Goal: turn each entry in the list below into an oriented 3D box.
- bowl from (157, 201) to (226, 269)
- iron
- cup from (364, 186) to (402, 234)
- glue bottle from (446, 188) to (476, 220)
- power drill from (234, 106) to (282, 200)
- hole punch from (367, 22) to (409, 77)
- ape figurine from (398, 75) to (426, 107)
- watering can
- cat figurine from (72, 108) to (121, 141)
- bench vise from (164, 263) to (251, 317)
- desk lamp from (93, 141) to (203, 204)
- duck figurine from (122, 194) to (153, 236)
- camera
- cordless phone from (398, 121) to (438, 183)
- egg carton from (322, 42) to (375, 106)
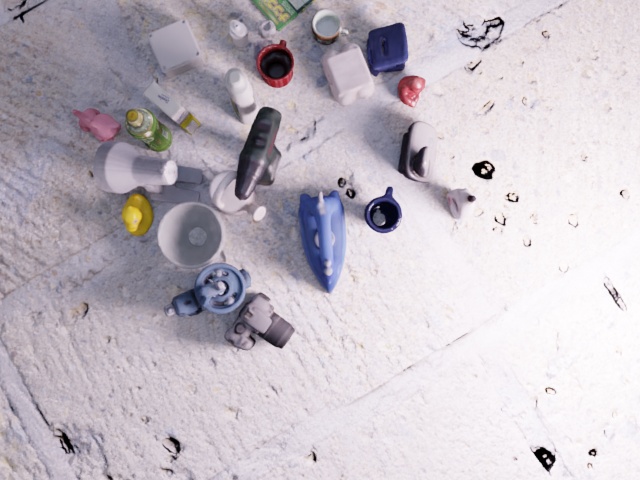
[{"bbox_3d":[-0.312,-0.010,1.419,0.167,0.074,0.167,0,87,-1],"label":"bowl"},{"bbox_3d":[0.013,0.005,1.389,0.118,0.141,0.258,-7,87,-1],"label":"iron"},{"bbox_3d":[0.155,-0.072,1.418,0.091,0.095,0.118,14,87,0],"label":"cup"},{"bbox_3d":[0.348,-0.093,1.382,0.037,0.173,0.078,-24,87,-1],"label":"glue bottle"},{"bbox_3d":[-0.143,-0.192,1.363,0.075,0.208,0.230,15,87,1],"label":"power drill"},{"bbox_3d":[0.168,-0.480,1.441,0.101,0.091,0.109,-6,87,-1],"label":"hole punch"},{"bbox_3d":[0.234,-0.384,1.436,0.078,0.092,0.076,-32,88,-2],"label":"ape figurine"},{"bbox_3d":[-0.206,-0.112,1.366,0.173,0.194,0.101,15,87,0],"label":"watering can"},{"bbox_3d":[-0.547,-0.286,1.409,0.128,0.117,0.067,29,87,1],"label":"cat figurine"},{"bbox_3d":[-0.263,0.138,1.339,0.207,0.219,0.121,-41,88,-2],"label":"bench vise"},{"bbox_3d":[-0.400,-0.156,1.356,0.203,0.213,0.118,8,87,0],"label":"desk lamp"},{"bbox_3d":[-0.459,-0.065,1.414,0.077,0.086,0.105,1,87,0],"label":"duck figurine"},{"bbox_3d":[-0.141,0.219,1.396,0.137,0.101,0.143,35,87,1],"label":"camera"},{"bbox_3d":[0.250,-0.221,1.381,0.094,0.185,0.148,5,87,0],"label":"cordless phone"},{"bbox_3d":[0.070,-0.418,1.447,0.107,0.069,0.150,-22,87,-2],"label":"egg carton"}]
